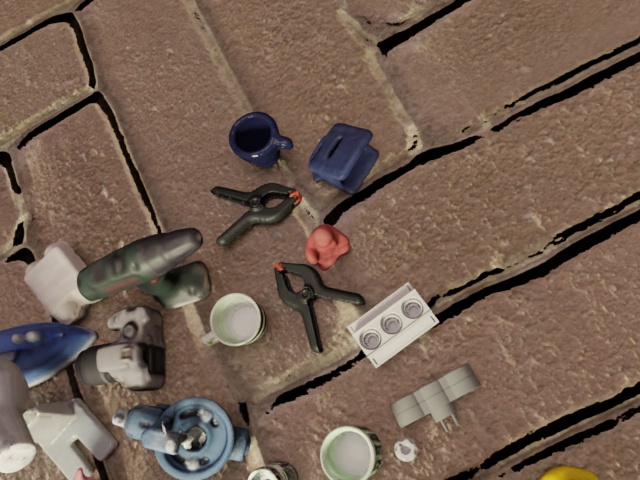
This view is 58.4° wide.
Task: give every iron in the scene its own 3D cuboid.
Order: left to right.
[{"bbox_3d":[-0.543,0.193,1.002,0.258,0.142,0.118,-19,70,7],"label":"iron"}]

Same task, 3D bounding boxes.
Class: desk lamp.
[{"bbox_3d":[-0.466,0.295,0.915,0.202,0.214,0.118,37,84,20],"label":"desk lamp"}]

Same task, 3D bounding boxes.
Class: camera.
[{"bbox_3d":[-0.348,0.191,0.980,0.136,0.101,0.143,-11,71,9],"label":"camera"}]

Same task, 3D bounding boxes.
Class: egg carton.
[{"bbox_3d":[-0.473,0.079,1.059,0.107,0.069,0.150,-46,70,-4],"label":"egg carton"}]

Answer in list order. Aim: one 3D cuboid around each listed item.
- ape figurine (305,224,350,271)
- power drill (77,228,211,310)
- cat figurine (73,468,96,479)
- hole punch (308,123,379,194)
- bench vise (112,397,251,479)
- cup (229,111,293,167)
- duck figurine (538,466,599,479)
[{"bbox_3d":[0.009,0.003,0.962,0.077,0.092,0.076,-5,72,11],"label":"ape figurine"},{"bbox_3d":[-0.265,0.052,0.947,0.229,0.209,0.075,-19,70,7],"label":"power drill"},{"bbox_3d":[-0.377,0.430,0.905,0.067,0.118,0.128,20,79,18],"label":"cat figurine"},{"bbox_3d":[0.036,-0.149,1.003,0.101,0.091,0.109,29,82,19],"label":"hole punch"},{"bbox_3d":[-0.230,0.300,0.857,0.207,0.220,0.121,-8,72,10],"label":"bench vise"},{"bbox_3d":[-0.095,-0.170,1.037,0.117,0.095,0.092,12,76,16],"label":"cup"},{"bbox_3d":[0.343,0.355,0.784,0.104,0.086,0.077,-19,70,6],"label":"duck figurine"}]
